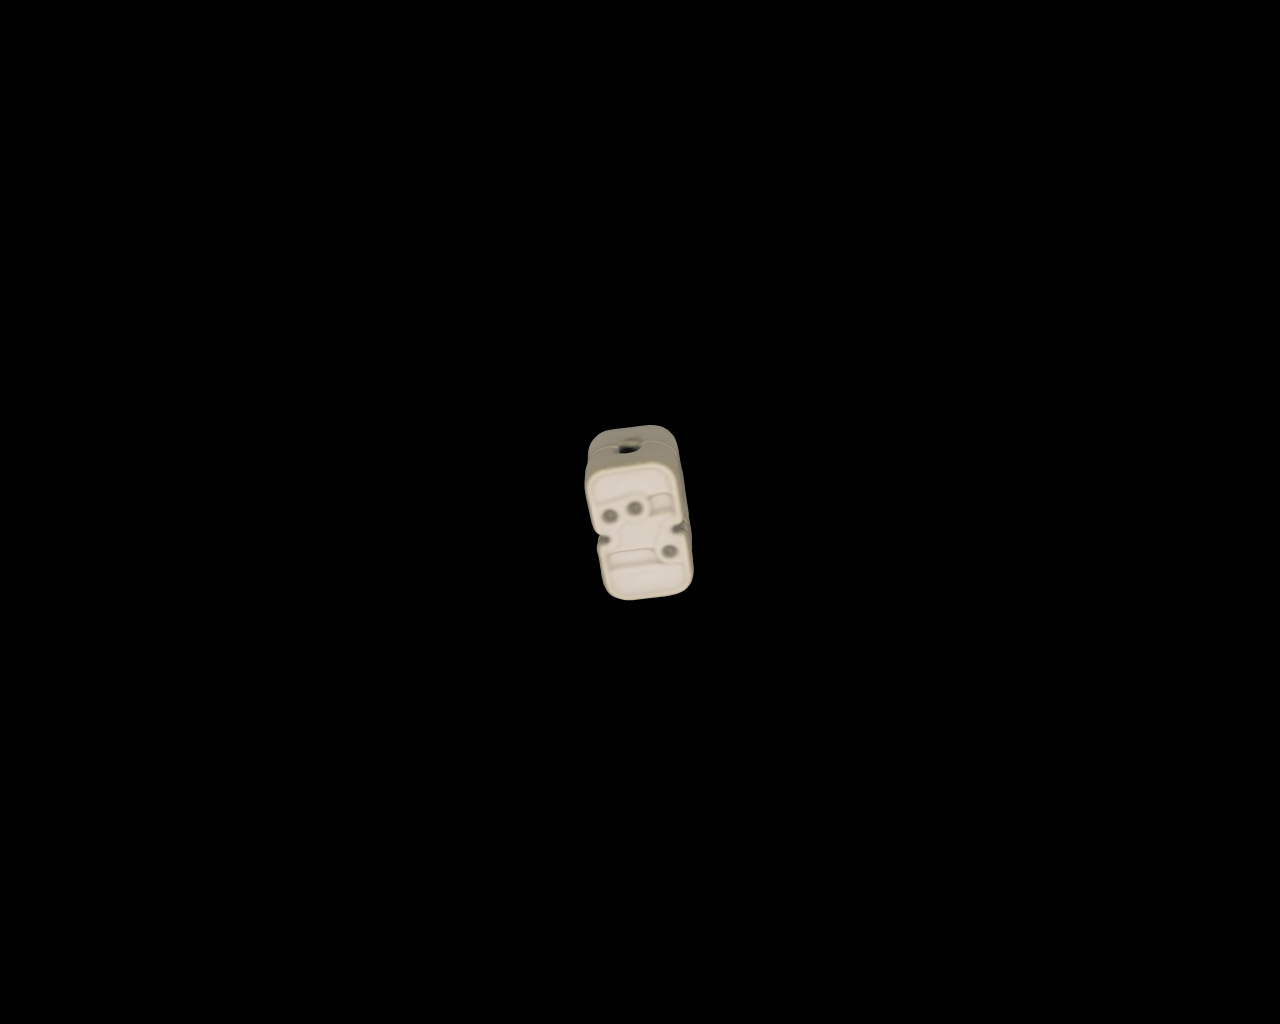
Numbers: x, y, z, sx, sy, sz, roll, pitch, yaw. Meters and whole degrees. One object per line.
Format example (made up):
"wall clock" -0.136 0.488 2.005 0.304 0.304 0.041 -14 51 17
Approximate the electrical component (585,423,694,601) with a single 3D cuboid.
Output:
"electrical component" 0.001 -0.003 0.650 0.054 0.095 0.059 -7 32 5
